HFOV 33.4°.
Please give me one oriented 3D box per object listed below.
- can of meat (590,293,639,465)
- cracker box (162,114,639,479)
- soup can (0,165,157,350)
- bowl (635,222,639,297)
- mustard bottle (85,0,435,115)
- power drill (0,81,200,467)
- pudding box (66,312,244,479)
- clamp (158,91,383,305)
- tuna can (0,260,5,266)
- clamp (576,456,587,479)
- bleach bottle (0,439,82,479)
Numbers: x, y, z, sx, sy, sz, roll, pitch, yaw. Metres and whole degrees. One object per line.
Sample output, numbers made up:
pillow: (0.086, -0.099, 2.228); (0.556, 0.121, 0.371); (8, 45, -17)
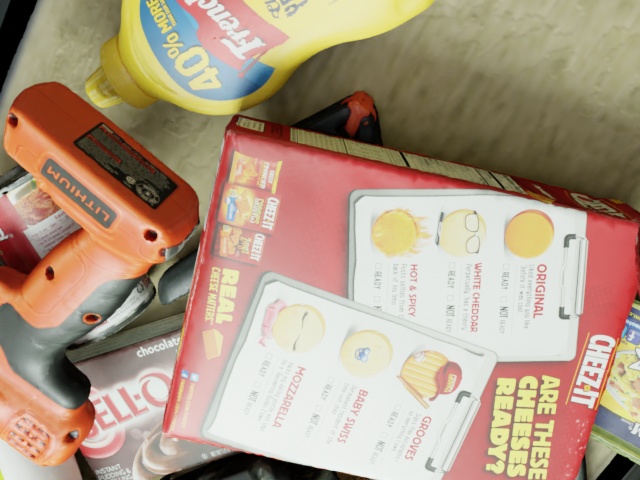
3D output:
can of meat: (0.193, 0.076, 0.569); (0.102, 0.057, 0.084); (27, 115, 30)
cracker box: (0.040, 0.038, 0.553); (0.213, 0.072, 0.164); (12, 105, -5)
soup can: (-0.148, 0.004, 0.618); (0.069, 0.068, 0.102); (-22, 108, 20)
bowl: (0.228, 0.024, 0.493); (0.162, 0.162, 0.055); (36, 144, -6)
mustard bottle: (-0.042, -0.119, 0.544); (0.192, 0.058, 0.096); (-26, 105, 22)
power drill: (-0.165, 0.011, 0.555); (0.184, 0.057, 0.188); (38, 118, -6)
pudding box: (-0.106, 0.100, 0.670); (0.114, 0.039, 0.090); (-20, 108, 19)
clamp: (-0.004, 0.001, 0.603); (0.120, 0.039, 0.172); (31, 116, -11)
tuna can: (-0.210, 0.046, 0.649); (0.086, 0.033, 0.086); (24, 130, 31)
clamp: (0.111, 0.190, 0.666); (0.164, 0.036, 0.210); (33, 120, -4)
bleach bottle: (-0.164, 0.218, 0.655); (0.103, 0.068, 0.251); (-37, 71, 27)
